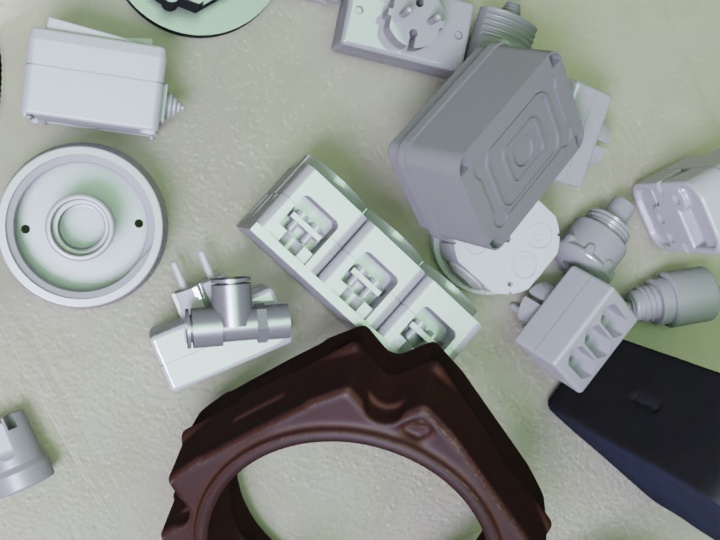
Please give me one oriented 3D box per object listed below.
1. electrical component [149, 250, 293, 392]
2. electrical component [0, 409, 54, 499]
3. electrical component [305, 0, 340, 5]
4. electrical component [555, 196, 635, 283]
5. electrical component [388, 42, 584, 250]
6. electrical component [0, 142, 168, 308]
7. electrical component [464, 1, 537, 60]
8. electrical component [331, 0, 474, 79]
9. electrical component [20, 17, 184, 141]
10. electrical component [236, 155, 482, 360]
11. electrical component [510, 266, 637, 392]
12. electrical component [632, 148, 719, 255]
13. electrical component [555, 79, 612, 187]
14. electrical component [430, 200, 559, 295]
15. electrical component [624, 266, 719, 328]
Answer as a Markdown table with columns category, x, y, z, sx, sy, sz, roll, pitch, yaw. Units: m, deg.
| category | x | y | z | sx | sy | sz | roll | pitch | yaw |
| --- | --- | --- | --- | --- | --- | --- | --- | --- | --- |
| electrical component | -0.098 | 0.025 | 0.696 | 0.083 | 0.047 | 0.075 | -23 | 97 | -10 |
| electrical component | -0.221 | 0.116 | 0.680 | 0.040 | 0.040 | 0.046 | -23 | 91 | -10 |
| electrical component | -0.026 | -0.200 | 0.702 | 0.040 | 0.040 | 0.046 | 10 | 96 | -12 |
| electrical component | 0.168 | -0.023 | 0.752 | 0.048 | 0.048 | 0.062 | 41 | 78 | -11 |
| electrical component | 0.078 | -0.077 | 0.658 | 0.113 | 0.057 | 0.078 | -49 | 134 | -24 |
| electrical component | -0.173 | -0.027 | 0.670 | 0.108 | 0.060 | 0.108 | -1 | 94 | -12 |
| electrical component | 0.092 | -0.142 | 0.728 | 0.043 | 0.043 | 0.081 | 18 | 90 | -13 |
| electrical component | 0.032 | -0.160 | 0.698 | 0.083 | 0.076 | 0.047 | 11 | 91 | -12 |
| electrical component | -0.157 | -0.117 | 0.667 | 0.096 | 0.062 | 0.061 | 7 | 92 | -12 |
| electrical component | 0.000 | 0.000 | 0.694 | 0.150 | 0.089 | 0.061 | 43 | 85 | -11 |
| electrical component | 0.135 | 0.032 | 0.737 | 0.065 | 0.077 | 0.047 | -51 | 134 | -4 |
| electrical component | 0.240 | -0.048 | 0.739 | 0.059 | 0.095 | 0.053 | -27 | 99 | -9 |
| electrical component | 0.145 | -0.093 | 0.739 | 0.077 | 0.047 | 0.065 | 11 | 101 | -41 |
| electrical component | 0.092 | -0.022 | 0.732 | 0.080 | 0.051 | 0.080 | -1 | 94 | -12 |
| electrical component | 0.219 | 0.021 | 0.767 | 0.078 | 0.040 | 0.040 | -9 | 95 | -12 |
